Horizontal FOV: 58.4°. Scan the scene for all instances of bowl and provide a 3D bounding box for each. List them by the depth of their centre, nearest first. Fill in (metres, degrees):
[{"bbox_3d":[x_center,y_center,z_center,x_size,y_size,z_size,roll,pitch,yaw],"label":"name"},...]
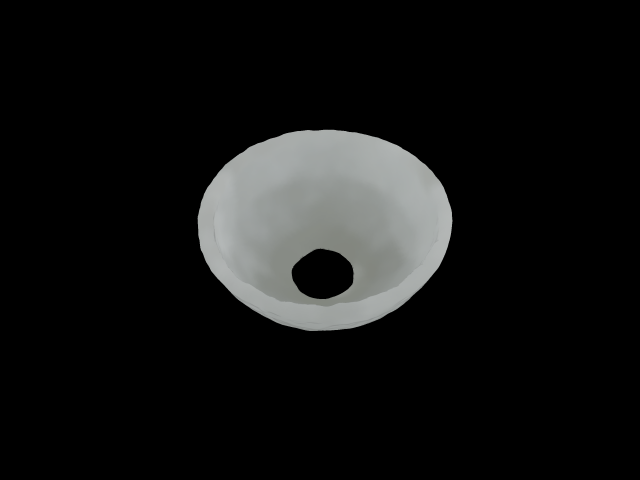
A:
[{"bbox_3d":[0.004,0.001,0.400,0.167,0.075,0.167,0,49,0],"label":"bowl"}]
